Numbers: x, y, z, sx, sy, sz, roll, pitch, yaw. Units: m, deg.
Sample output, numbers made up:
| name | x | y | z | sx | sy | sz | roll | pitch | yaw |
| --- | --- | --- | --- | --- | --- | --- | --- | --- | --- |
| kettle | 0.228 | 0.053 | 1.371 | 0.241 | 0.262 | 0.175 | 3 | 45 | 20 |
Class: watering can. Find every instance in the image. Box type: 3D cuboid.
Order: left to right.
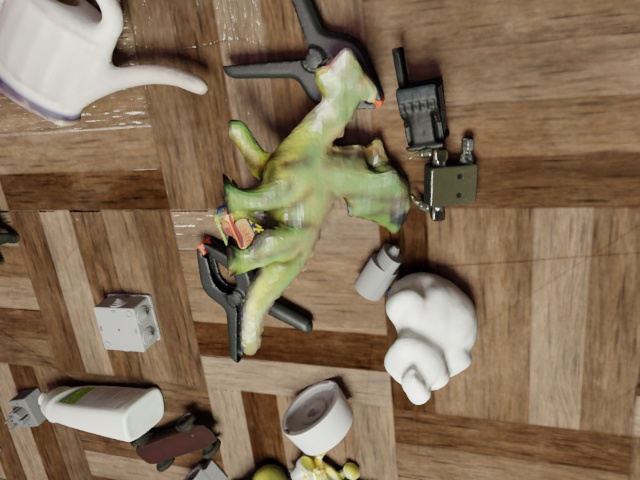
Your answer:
| name | x | y | z | sx | sy | sz | roll | pitch | yaw |
| --- | --- | --- | --- | --- | --- | --- | --- | --- | --- |
| watering can | -0.331 | -0.249 | 0.708 | 0.348 | 0.106 | 0.221 | 41 | 117 | 1 |

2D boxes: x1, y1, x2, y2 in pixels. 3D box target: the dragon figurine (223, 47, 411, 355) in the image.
| name | x | y | z | sx | sy | sz | roll | pitch | yaw |
| --- | --- | --- | --- | --- | --- | --- | --- | --- | --- |
| dragon figurine | 0.002 | -0.033 | 0.655 | 0.243 | 0.124 | 0.402 | -4 | 118 | -7 |

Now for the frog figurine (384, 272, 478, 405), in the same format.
| name | x | y | z | sx | sy | sz | roll | pitch | yaw |
| --- | --- | --- | --- | --- | --- | --- | --- | --- | --- |
| frog figurine | 0.137 | 0.120 | 0.660 | 0.121 | 0.162 | 0.136 | -29 | 100 | 24 |
